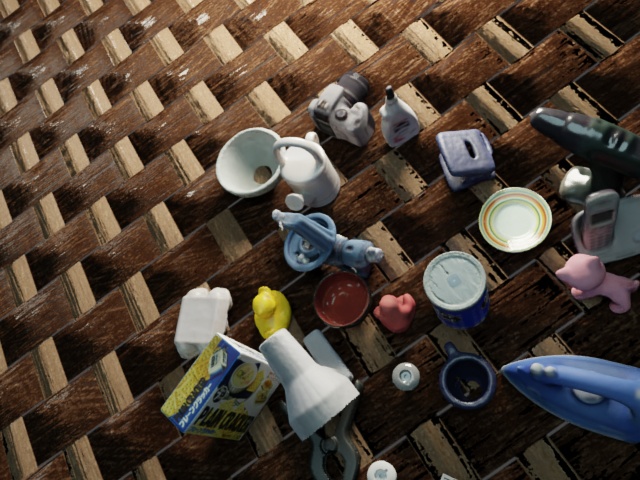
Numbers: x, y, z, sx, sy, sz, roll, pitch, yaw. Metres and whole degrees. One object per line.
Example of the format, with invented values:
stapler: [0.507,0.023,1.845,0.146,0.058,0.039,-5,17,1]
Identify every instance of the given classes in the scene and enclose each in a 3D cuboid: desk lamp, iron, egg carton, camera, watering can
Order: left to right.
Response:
egg carton: [-0.237,0.171,1.173,0.107,0.069,0.150,-2,68,18]
watering can: [-0.030,-0.143,1.162,0.100,0.194,0.172,-18,64,11]
desk lamp: [-0.018,0.240,0.988,0.118,0.214,0.202,-40,62,0]
camera: [0.060,-0.298,1.249,0.142,0.101,0.137,29,80,26]
iron: [0.411,0.228,0.890,0.257,0.142,0.119,11,73,23]

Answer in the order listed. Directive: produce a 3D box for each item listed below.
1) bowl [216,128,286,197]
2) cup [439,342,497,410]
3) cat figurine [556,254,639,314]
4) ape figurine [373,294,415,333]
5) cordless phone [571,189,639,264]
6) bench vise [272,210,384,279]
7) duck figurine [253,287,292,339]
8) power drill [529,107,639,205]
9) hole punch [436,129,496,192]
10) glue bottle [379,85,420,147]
bowl: [-0.142,-0.160,1.275,0.167,0.075,0.167,-7,67,16]
cup: [0.246,0.233,0.970,0.091,0.095,0.117,-29,62,6]
cat figurine: [0.463,0.063,0.953,0.127,0.118,0.067,17,75,24]
ape figurine: [0.134,0.128,1.053,0.077,0.092,0.076,-7,67,16]
cordless phone: [0.496,-0.037,0.945,0.147,0.185,0.094,-20,64,10]
bench vise: [0.010,-0.007,1.078,0.207,0.220,0.121,-8,66,16]
duck figurine: [-0.104,0.142,1.131,0.077,0.086,0.104,-9,66,15]
power drill: [0.469,-0.133,0.981,0.228,0.209,0.076,23,77,25]
hole punch: [0.286,-0.167,1.123,0.101,0.091,0.108,-20,63,10]
glue bottle: [0.153,-0.256,1.158,0.078,0.173,0.037,-32,62,4]
